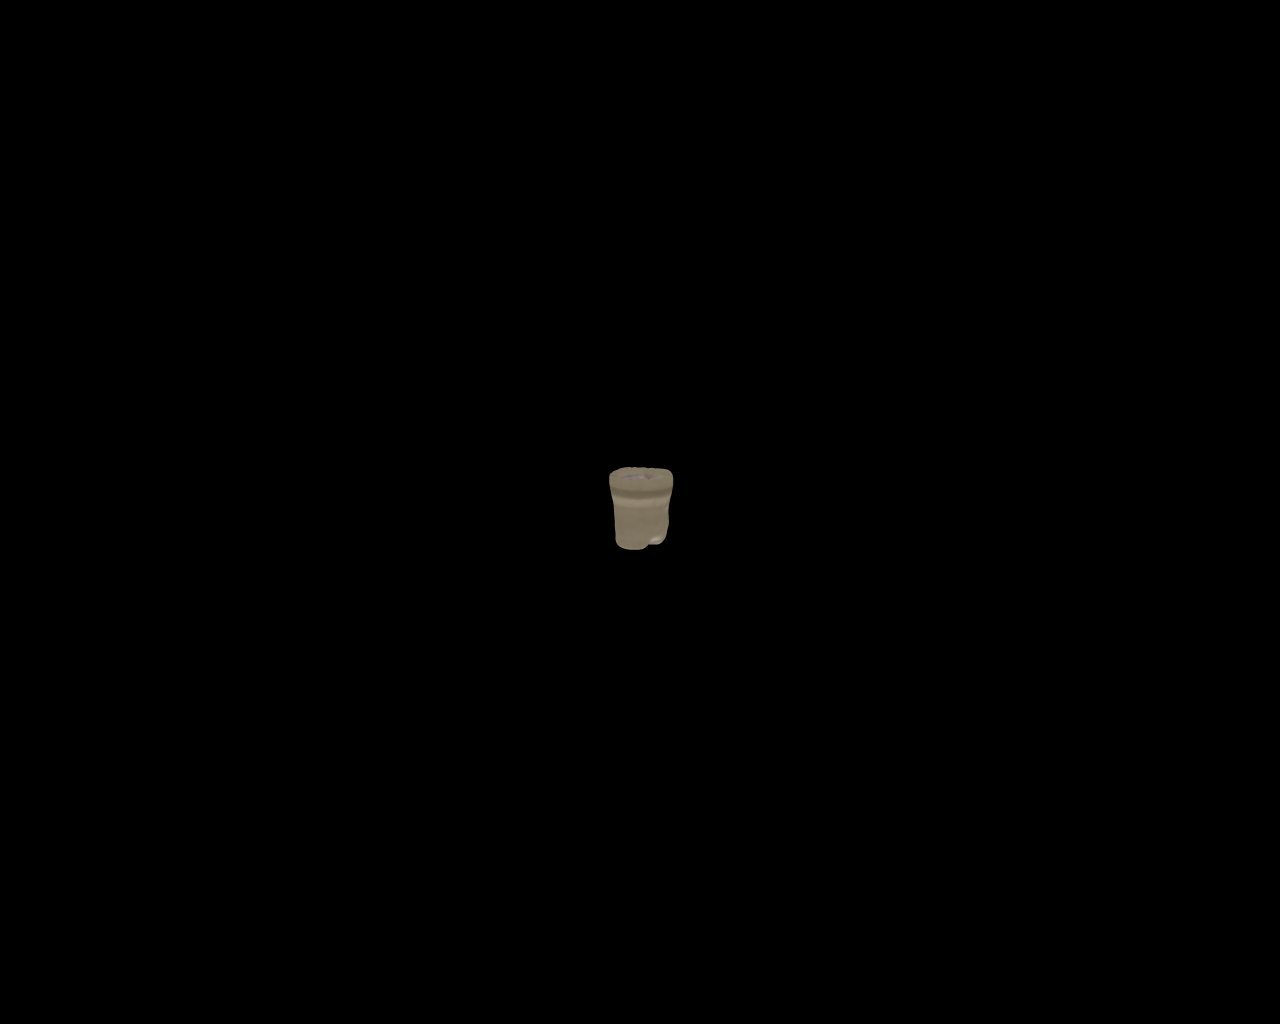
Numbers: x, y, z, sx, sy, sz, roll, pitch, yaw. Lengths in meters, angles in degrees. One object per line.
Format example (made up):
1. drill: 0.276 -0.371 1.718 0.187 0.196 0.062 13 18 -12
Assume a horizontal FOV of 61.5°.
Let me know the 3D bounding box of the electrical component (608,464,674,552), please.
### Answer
1. electrical component: 0.001 -0.003 0.650 0.040 0.046 0.040 0 14 0
